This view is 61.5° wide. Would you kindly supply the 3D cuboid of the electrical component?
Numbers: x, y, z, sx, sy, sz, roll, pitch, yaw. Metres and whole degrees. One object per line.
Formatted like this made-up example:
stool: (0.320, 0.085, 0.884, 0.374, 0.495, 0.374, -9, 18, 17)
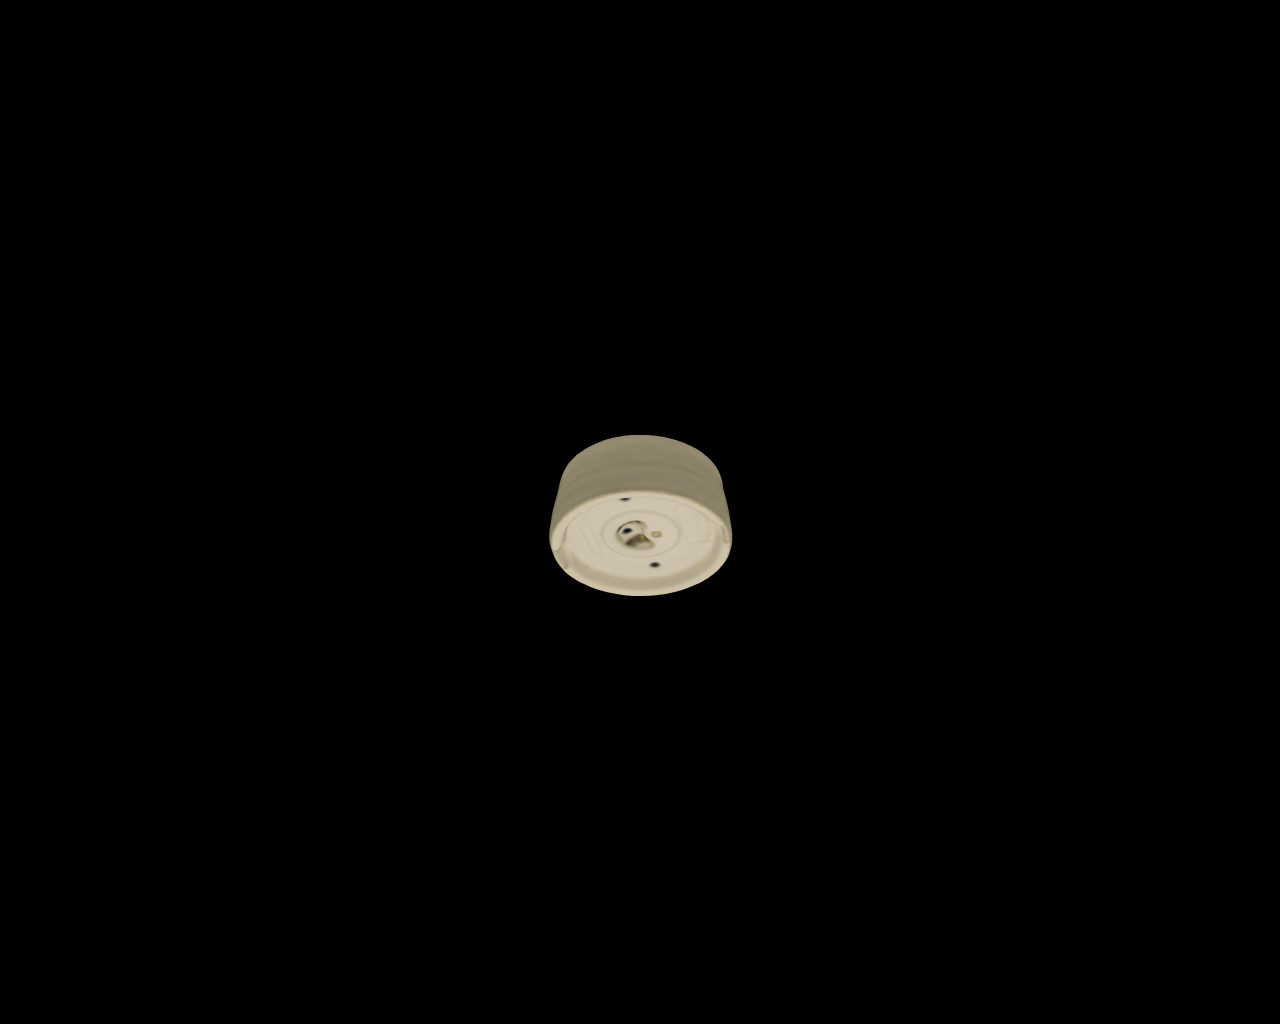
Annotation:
electrical component: (0.001, -0.003, 0.650, 0.108, 0.060, 0.108, 0, -37, 0)
